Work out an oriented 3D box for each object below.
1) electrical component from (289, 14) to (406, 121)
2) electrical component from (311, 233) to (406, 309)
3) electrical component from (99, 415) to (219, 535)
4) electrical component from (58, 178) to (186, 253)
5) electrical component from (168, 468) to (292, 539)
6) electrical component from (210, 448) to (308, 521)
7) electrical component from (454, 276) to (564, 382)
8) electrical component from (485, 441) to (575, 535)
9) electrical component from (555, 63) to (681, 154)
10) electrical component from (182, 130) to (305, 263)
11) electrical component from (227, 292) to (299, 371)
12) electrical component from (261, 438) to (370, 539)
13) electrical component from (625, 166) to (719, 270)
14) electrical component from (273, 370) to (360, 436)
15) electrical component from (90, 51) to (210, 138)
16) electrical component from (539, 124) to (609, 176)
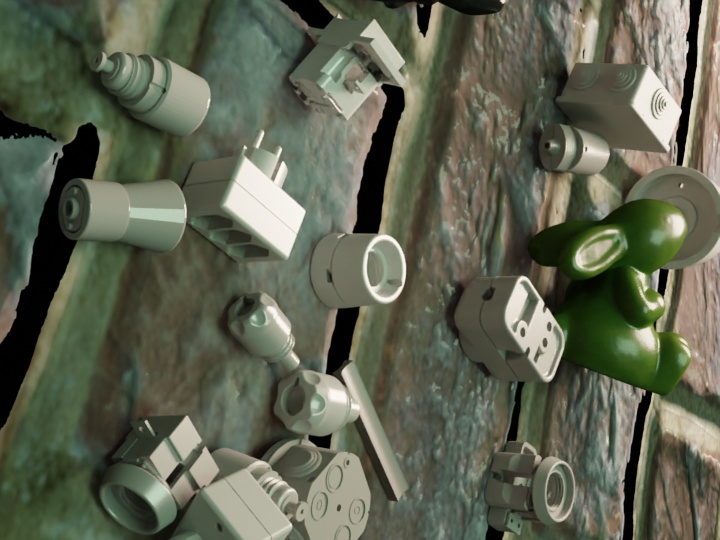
[{"bbox_3d":[-0.012,-0.141,0.754,0.063,0.081,0.042,-49,127,-12],"label":"electrical component"},{"bbox_3d":[0.000,0.000,0.775,0.055,0.047,0.055,3,85,-50],"label":"electrical component"},{"bbox_3d":[-0.120,0.120,0.630,0.055,0.048,0.066,-53,127,-46],"label":"electrical component"},{"bbox_3d":[-0.139,-0.033,0.619,0.065,0.044,0.044,3,86,-45],"label":"electrical component"},{"bbox_3d":[-0.094,0.168,0.621,0.047,0.083,0.076,47,36,20],"label":"electrical component"},{"bbox_3d":[-0.067,0.138,0.670,0.040,0.078,0.040,-25,121,-51],"label":"electrical component"},{"bbox_3d":[0.124,0.050,0.910,0.095,0.059,0.053,52,52,-35],"label":"electrical component"},{"bbox_3d":[0.150,0.190,0.935,0.058,0.057,0.078,41,58,-41],"label":"electrical component"},{"bbox_3d":[0.253,-0.159,1.046,0.100,0.100,0.048,36,74,-43],"label":"electrical component"},{"bbox_3d":[-0.071,-0.054,0.694,0.066,0.047,0.076,41,58,-40],"label":"electrical component"},{"bbox_3d":[-0.060,0.044,0.712,0.061,0.035,0.035,54,50,-36],"label":"electrical component"},{"bbox_3d":[-0.034,0.155,0.719,0.080,0.051,0.080,-6,97,-55],"label":"electrical component"},{"bbox_3d":[0.340,-0.053,1.139,0.060,0.108,0.108,4,85,-56],"label":"electrical component"},{"bbox_3d":[-0.026,0.093,0.743,0.062,0.043,0.043,20,73,-49],"label":"electrical component"},{"bbox_3d":[-0.125,-0.108,0.638,0.078,0.040,0.040,23,70,-47],"label":"electrical component"},{"bbox_3d":[0.198,-0.114,1.019,0.081,0.043,0.043,1,87,-50],"label":"electrical component"}]
